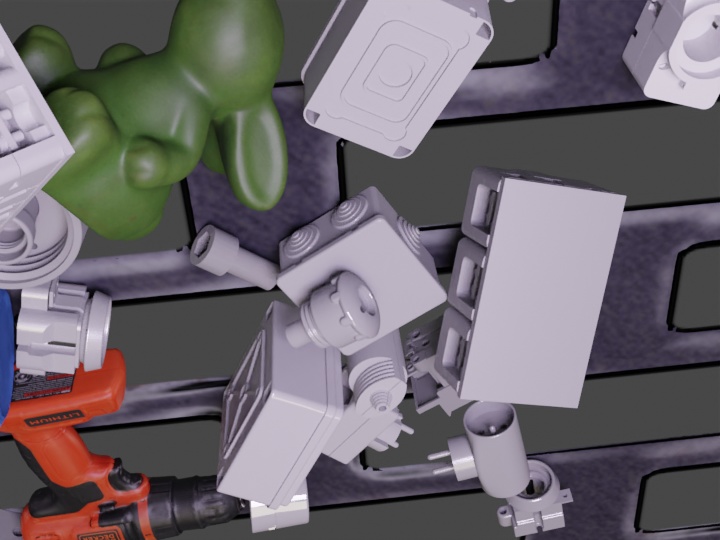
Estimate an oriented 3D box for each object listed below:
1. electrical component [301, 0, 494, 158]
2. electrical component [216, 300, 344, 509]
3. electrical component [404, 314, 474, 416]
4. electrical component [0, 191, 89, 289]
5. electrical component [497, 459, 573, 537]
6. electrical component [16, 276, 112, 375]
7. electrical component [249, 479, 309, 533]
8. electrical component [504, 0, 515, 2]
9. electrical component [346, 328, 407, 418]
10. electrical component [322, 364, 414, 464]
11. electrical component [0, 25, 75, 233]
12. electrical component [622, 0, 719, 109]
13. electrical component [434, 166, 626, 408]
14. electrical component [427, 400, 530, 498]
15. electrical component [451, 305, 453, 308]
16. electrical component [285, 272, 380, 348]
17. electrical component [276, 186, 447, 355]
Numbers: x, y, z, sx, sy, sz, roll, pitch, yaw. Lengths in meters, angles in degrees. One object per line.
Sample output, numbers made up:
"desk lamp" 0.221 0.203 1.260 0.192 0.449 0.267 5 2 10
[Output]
"electrical component" 0.020 -0.133 0.644 0.078 0.057 0.113 19 132 -20
"electrical component" -0.060 0.098 0.788 0.056 0.108 0.108 19 123 -17
"electrical component" 0.070 0.070 0.824 0.081 0.042 0.063 -29 123 14
"electrical component" -0.228 -0.037 0.695 0.108 0.060 0.108 -3 128 -4
"electrical component" 0.149 0.196 0.928 0.066 0.048 0.055 -13 135 3
"electrical component" -0.208 0.041 0.759 0.057 0.058 0.078 7 125 -9
"electrical component" -0.068 0.186 0.889 0.047 0.055 0.055 -5 128 -8
"electrical component" 0.077 -0.189 0.614 0.081 0.063 0.042 26 119 -24
"electrical component" 0.012 0.074 0.795 0.043 0.081 0.043 -3 127 -4
"electrical component" 0.007 0.119 0.850 0.077 0.047 0.065 31 118 -27
"electrical component" -0.230 -0.065 0.562 0.186 0.060 0.105 -25 95 54
"electrical component" 0.208 -0.151 0.663 0.050 0.055 0.089 10 125 -14
"electrical component" 0.112 0.011 0.735 0.089 0.062 0.150 6 103 -17
"electrical component" 0.096 0.151 0.888 0.079 0.043 0.077 -15 128 4
"electrical component" 0.101 0.030 0.796 0.081 0.043 0.043 25 120 -23
"electrical component" -0.021 0.033 0.720 0.062 0.048 0.048 -26 126 22
"electrical component" 0.000 0.000 0.758 0.100 0.048 0.099 -31 125 16
